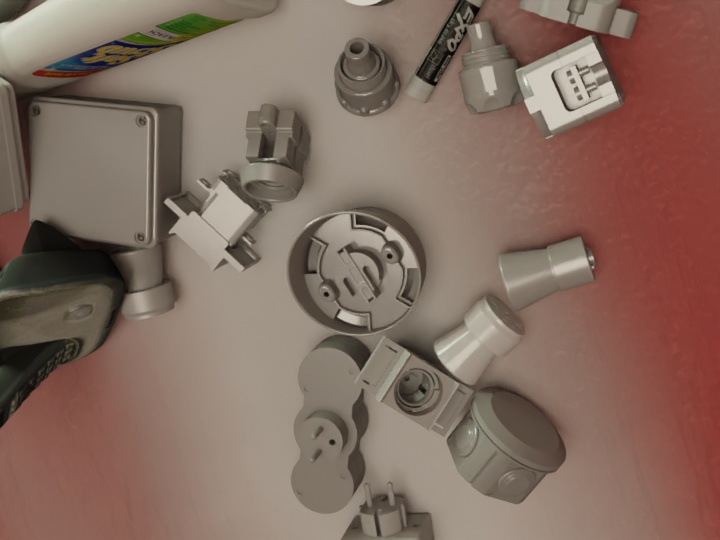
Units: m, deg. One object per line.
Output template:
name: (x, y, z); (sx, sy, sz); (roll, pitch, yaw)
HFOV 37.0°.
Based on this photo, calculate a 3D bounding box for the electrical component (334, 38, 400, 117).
electrical component: (0.002, -0.142, 0.769); (0.048, 0.062, 0.048); (-3, 70, 8)

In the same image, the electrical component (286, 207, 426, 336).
electrical component: (0.000, 0.000, 0.806); (0.099, 0.064, 0.099); (3, 103, 15)

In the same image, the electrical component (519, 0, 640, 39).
electrical component: (0.153, -0.194, 0.723); (0.078, 0.058, 0.057); (19, 110, 11)

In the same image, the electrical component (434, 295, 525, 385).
electrical component: (0.089, 0.052, 0.804); (0.045, 0.045, 0.055); (45, 109, 2)

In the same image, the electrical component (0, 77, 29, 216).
electrical component: (-0.309, -0.105, 0.817); (0.109, 0.056, 0.108); (32, 135, 31)

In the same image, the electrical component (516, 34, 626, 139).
electrical component: (0.142, -0.124, 0.724); (0.056, 0.089, 0.050); (-23, 95, 19)

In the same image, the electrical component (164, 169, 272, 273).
electrical component: (-0.106, -0.039, 0.838); (0.081, 0.042, 0.063); (43, 108, 2)

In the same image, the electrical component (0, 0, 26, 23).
electrical component: (-0.306, -0.239, 0.836); (0.108, 0.060, 0.108); (3, 103, 15)

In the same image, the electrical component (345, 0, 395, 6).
electrical component: (0.039, -0.229, 0.737); (0.138, 0.074, 0.052); (-27, 95, 19)

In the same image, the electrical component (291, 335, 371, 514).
electrical component: (-0.027, 0.126, 0.837); (0.052, 0.074, 0.138); (8, 105, 13)

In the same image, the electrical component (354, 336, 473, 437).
electrical component: (0.038, 0.085, 0.810); (0.081, 0.064, 0.042); (33, 92, -12)

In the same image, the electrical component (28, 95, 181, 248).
electrical component: (-0.200, -0.079, 0.846); (0.109, 0.056, 0.108); (7, 105, 14)

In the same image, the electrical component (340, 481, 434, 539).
electrical component: (0.020, 0.205, 0.857); (0.066, 0.047, 0.076); (-6, 101, 16)

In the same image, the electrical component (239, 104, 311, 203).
electrical component: (-0.063, -0.083, 0.802); (0.048, 0.066, 0.055); (2, 70, 15)

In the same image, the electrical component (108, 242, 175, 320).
electrical component: (-0.175, 0.008, 0.866); (0.045, 0.045, 0.055); (-9, 101, 17)

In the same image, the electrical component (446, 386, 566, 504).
electrical component: (0.108, 0.130, 0.799); (0.080, 0.080, 0.051); (36, 115, 5)

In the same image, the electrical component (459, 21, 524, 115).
electrical component: (0.090, -0.143, 0.759); (0.043, 0.043, 0.062); (-12, 98, 17)

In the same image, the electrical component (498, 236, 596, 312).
electrical component: (0.138, 0.000, 0.781); (0.065, 0.044, 0.044); (-18, 97, 14)
